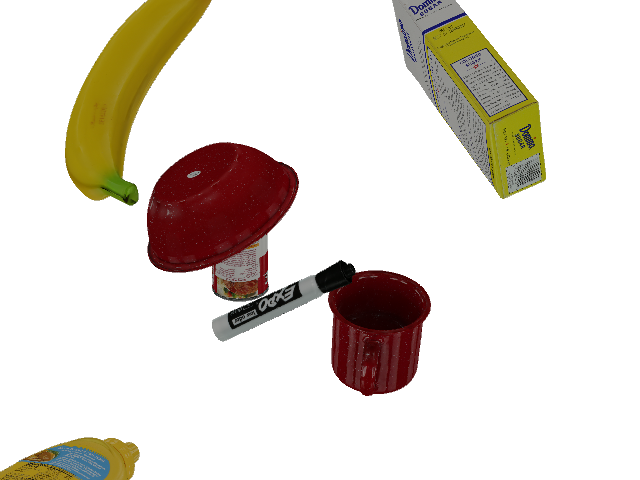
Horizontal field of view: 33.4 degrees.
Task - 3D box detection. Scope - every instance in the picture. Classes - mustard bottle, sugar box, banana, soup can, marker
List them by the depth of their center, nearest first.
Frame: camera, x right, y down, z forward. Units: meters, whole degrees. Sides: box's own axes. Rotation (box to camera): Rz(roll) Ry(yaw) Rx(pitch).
[{"bbox_3d":[-0.115,-0.092,0.656,0.070,0.197,0.037,-1,-37,17],"label":"banana"},{"bbox_3d":[-0.027,0.045,0.800,0.121,0.020,0.020,-25,-9,20],"label":"marker"},{"bbox_3d":[0.115,-0.125,0.841,0.048,0.176,0.093,-23,-38,-2],"label":"sugar box"},{"bbox_3d":[-0.212,0.202,0.853,0.096,0.058,0.191,7,15,29],"label":"mustard bottle"},{"bbox_3d":[-0.095,0.011,1.252,0.068,0.102,0.068,1,26,0],"label":"soup can"}]

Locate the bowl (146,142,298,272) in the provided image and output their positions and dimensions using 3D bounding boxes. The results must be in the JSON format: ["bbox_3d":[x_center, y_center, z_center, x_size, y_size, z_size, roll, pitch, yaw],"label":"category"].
[{"bbox_3d":[-0.104,-0.043,1.000,0.162,0.055,0.162,-22,32,14],"label":"bowl"}]

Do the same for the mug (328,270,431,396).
[{"bbox_3d":[0.051,0.094,0.976,0.093,0.081,0.117,5,35,4],"label":"mug"}]
